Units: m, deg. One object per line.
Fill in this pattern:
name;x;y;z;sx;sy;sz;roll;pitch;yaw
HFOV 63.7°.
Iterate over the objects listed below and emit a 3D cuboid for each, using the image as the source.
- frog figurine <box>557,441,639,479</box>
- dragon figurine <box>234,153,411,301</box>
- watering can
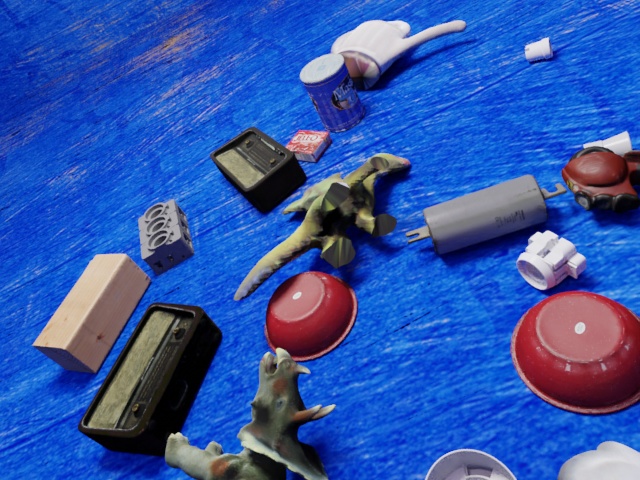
frog figurine;0.294;0.241;0.445;0.158;0.121;0.140;-28;20;20
dragon figurine;0.003;-0.046;0.916;0.413;0.121;0.244;-32;16;-11
watering can;0.155;-0.461;1.241;0.349;0.102;0.228;13;57;39
